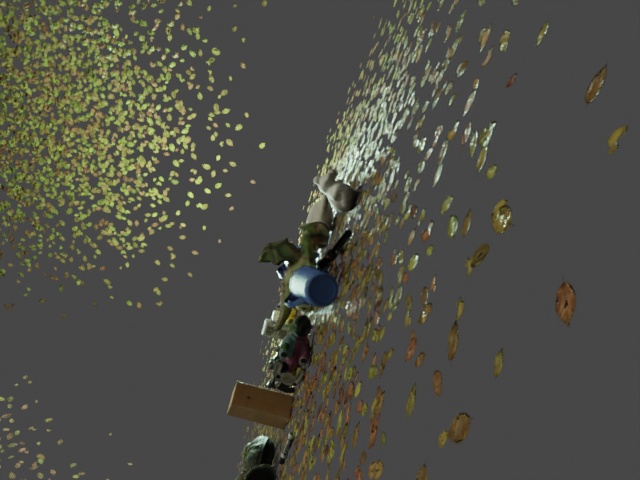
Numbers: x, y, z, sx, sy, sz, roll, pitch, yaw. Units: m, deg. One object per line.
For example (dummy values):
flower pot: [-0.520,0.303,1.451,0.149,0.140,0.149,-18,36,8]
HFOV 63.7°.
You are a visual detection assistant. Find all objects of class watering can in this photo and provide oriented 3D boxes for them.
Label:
watering can: [0.006,-0.106,2.096,0.339,0.104,0.230,106,175,-46]

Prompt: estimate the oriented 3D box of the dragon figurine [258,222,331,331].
dragon figurine: [-0.116,0.109,1.883,0.412,0.242,0.122,-51,2,-5]

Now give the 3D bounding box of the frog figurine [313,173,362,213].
frog figurine: [0.049,-0.163,1.762,0.138,0.159,0.122,-117,43,-79]
